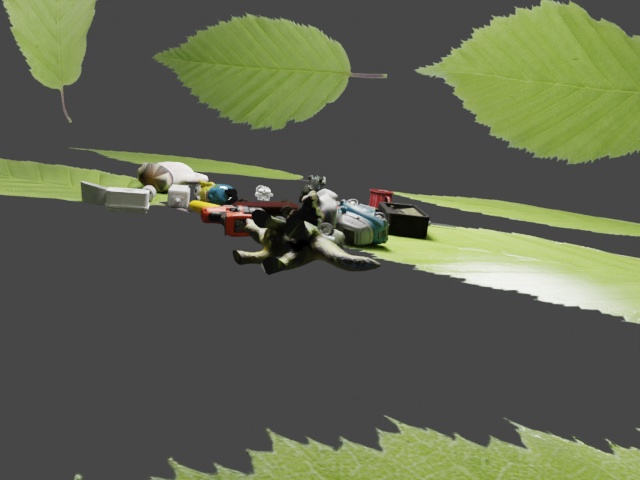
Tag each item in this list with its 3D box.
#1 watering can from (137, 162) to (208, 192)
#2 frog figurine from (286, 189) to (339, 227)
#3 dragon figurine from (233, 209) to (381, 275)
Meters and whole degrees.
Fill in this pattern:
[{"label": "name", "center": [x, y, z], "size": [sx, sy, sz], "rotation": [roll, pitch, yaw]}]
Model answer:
[{"label": "watering can", "center": [-0.592, -0.245, 1.927], "size": [0.348, 0.103, 0.226], "rotation": [12, 13, 22]}, {"label": "frog figurine", "center": [0.004, -0.068, 1.360], "size": [0.123, 0.136, 0.160], "rotation": [28, 17, 22]}, {"label": "dragon figurine", "center": [-0.016, 0.014, 1.065], "size": [0.412, 0.122, 0.243], "rotation": [15, 6, 31]}]
